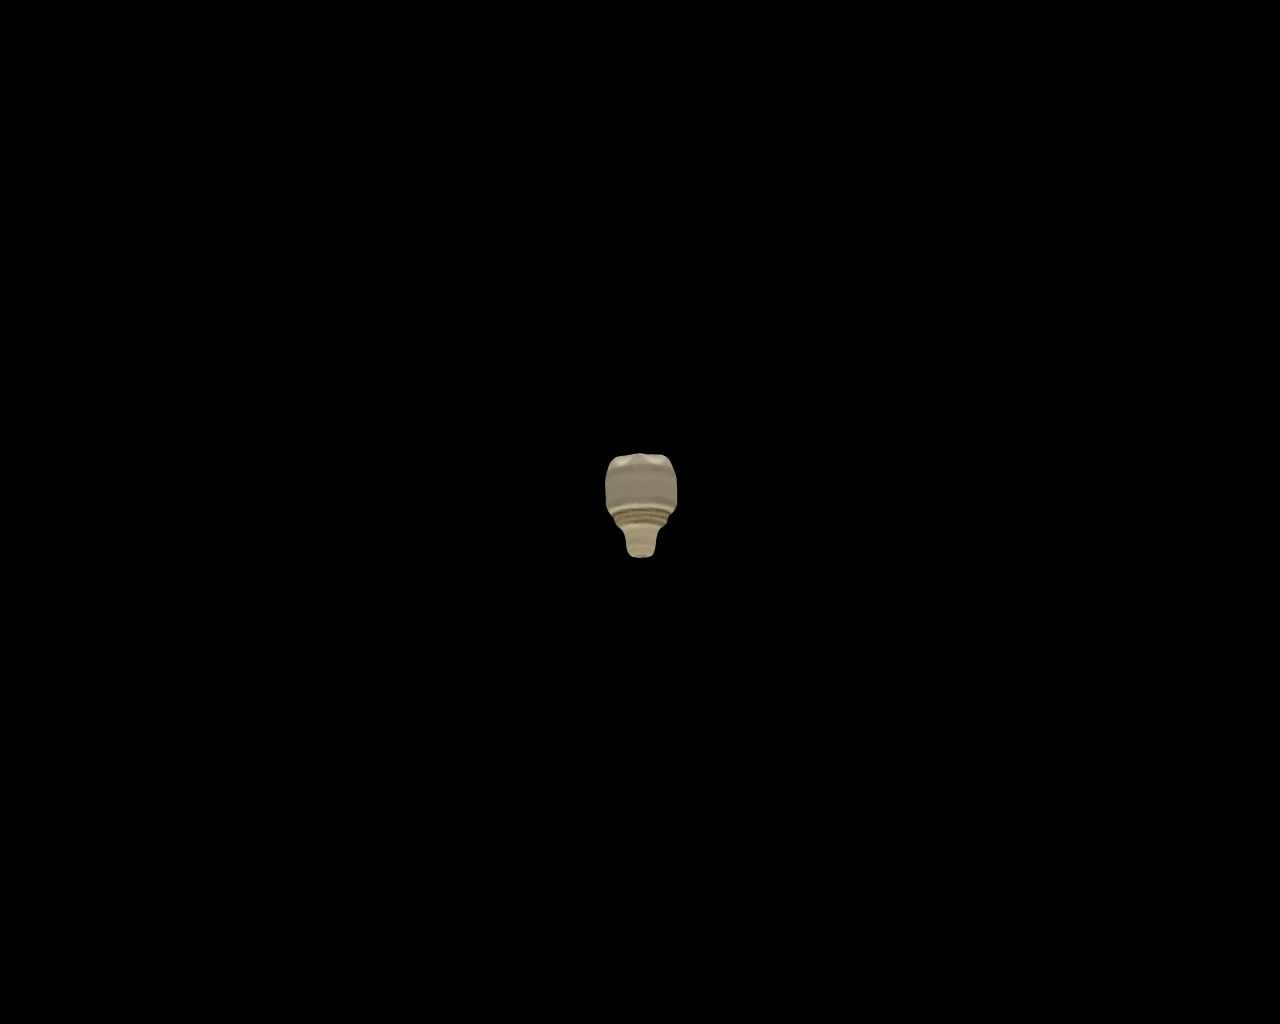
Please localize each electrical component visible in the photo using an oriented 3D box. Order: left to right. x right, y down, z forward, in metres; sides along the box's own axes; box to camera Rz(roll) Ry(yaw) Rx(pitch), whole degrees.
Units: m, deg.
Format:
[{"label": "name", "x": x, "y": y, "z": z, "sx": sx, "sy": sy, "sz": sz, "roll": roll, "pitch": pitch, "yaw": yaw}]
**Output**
[{"label": "electrical component", "x": 0.001, "y": -0.003, "z": 0.650, "sx": 0.043, "sy": 0.062, "sz": 0.043, "roll": 0, "pitch": -14, "yaw": 0}]
